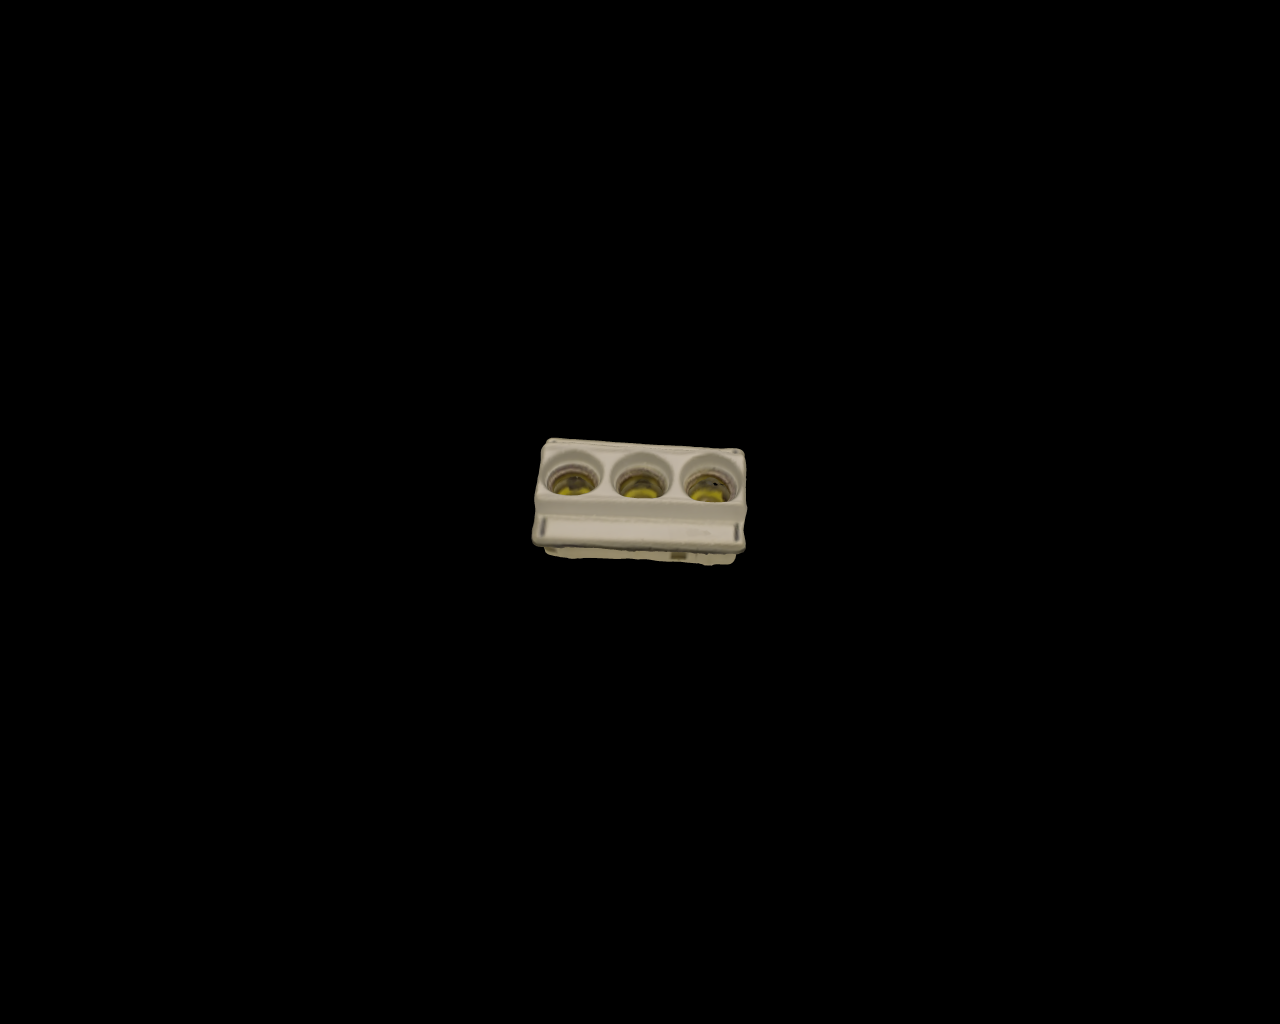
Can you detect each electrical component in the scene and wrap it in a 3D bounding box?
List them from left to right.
[{"bbox_3d":[0.001,-0.003,0.650,0.121,0.079,0.063,2,-40,2],"label":"electrical component"}]
